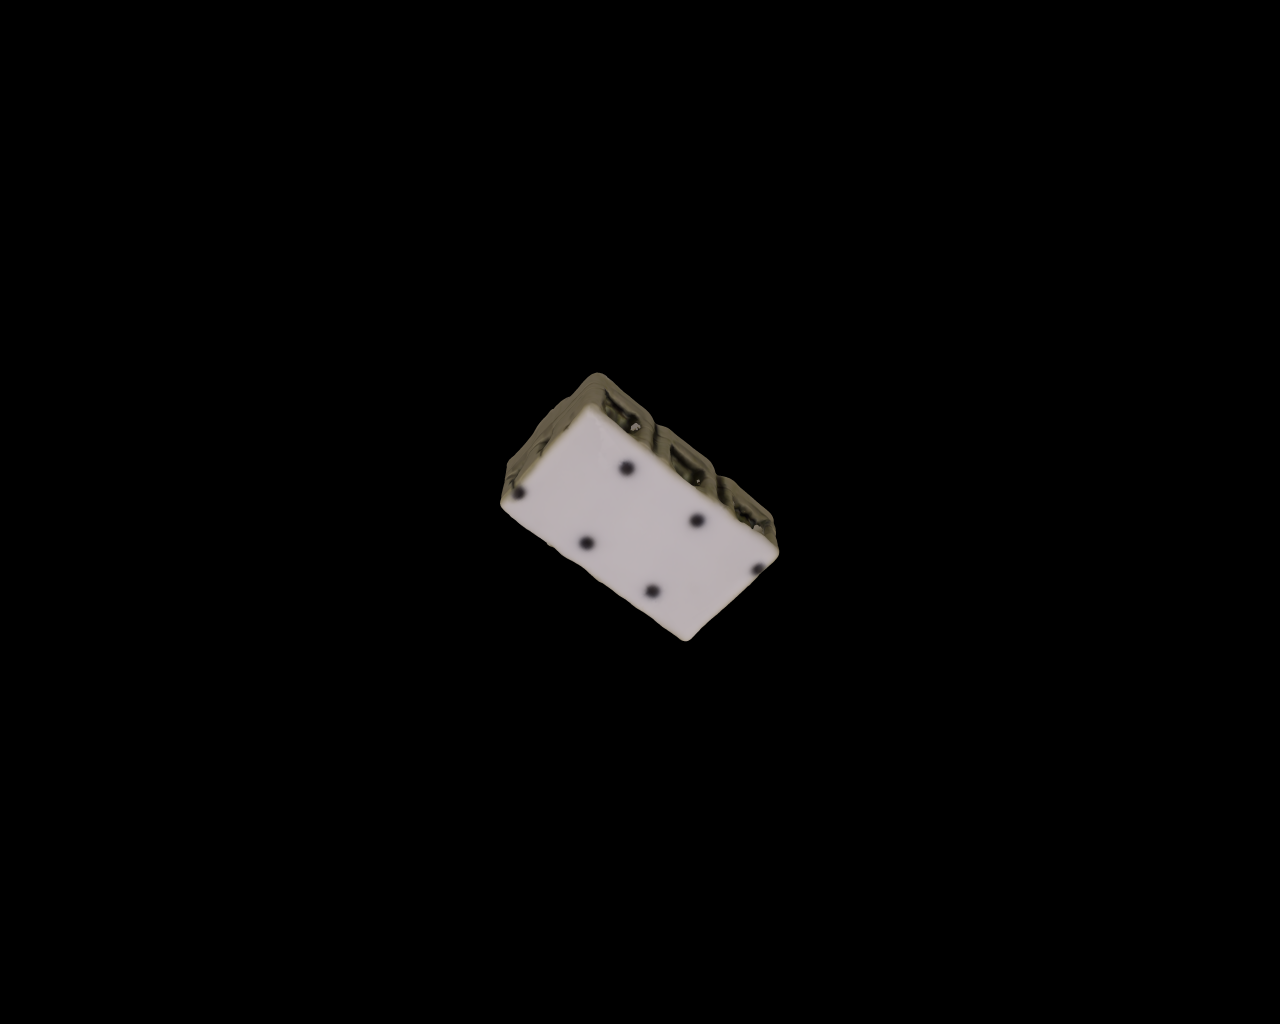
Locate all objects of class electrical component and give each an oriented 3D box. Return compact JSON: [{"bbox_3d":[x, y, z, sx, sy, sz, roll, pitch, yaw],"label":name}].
[{"bbox_3d":[0.001,-0.003,0.650,0.150,0.089,0.062,38,22,-18],"label":"electrical component"}]
